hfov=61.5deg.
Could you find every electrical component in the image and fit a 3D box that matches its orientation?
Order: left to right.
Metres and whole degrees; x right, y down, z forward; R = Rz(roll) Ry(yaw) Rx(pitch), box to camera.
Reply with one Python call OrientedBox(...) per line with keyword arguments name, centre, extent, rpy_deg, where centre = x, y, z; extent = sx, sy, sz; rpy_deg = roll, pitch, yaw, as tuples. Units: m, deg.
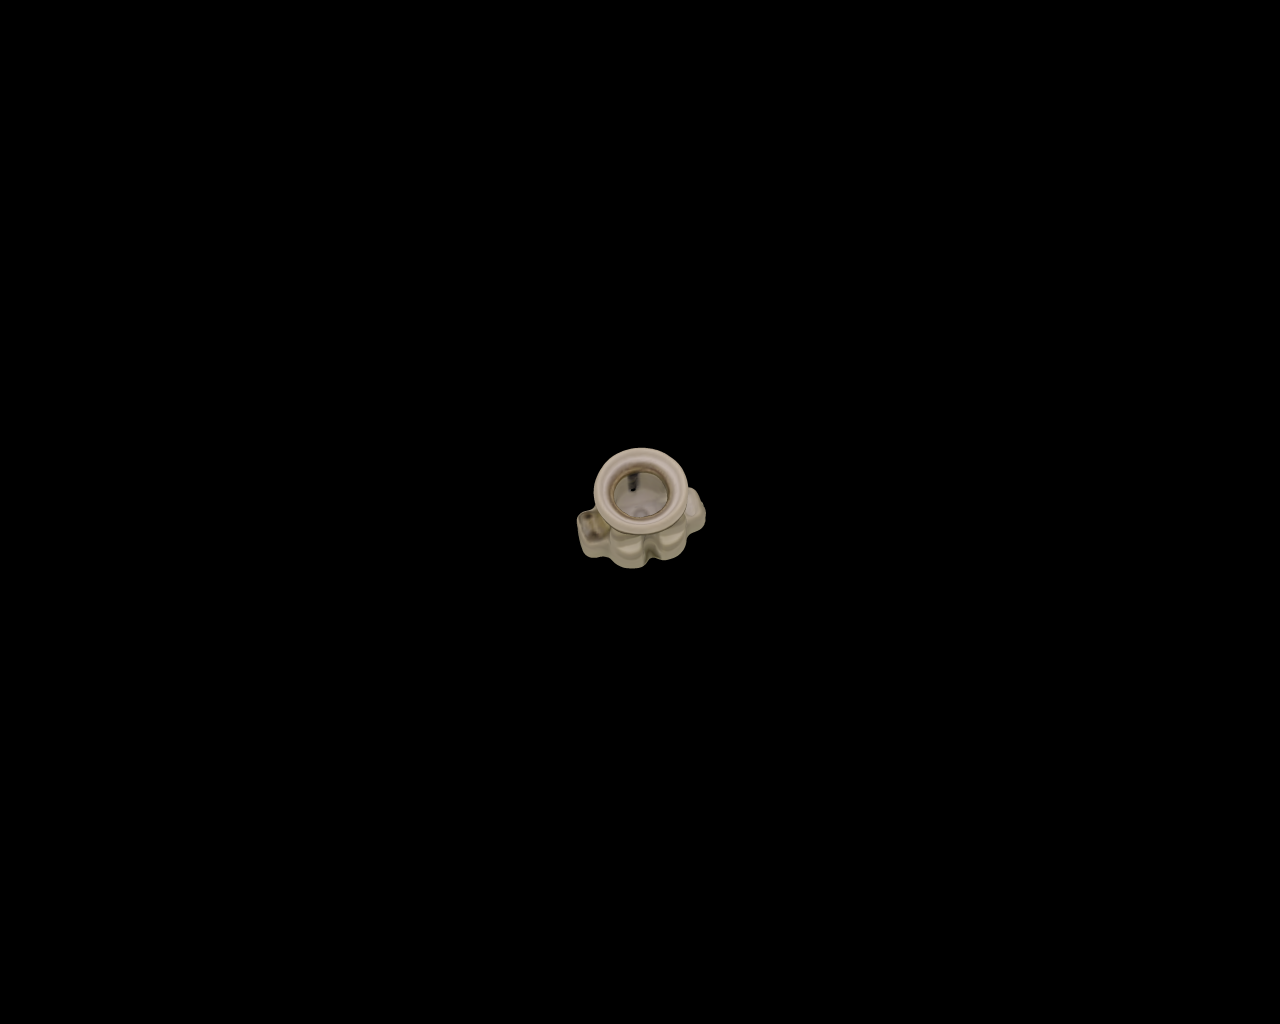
OrientedBox(name="electrical component", centre=(0.001, -0.003, 0.650), extent=(0.078, 0.058, 0.057), rpy_deg=(-14, -26, -7))
